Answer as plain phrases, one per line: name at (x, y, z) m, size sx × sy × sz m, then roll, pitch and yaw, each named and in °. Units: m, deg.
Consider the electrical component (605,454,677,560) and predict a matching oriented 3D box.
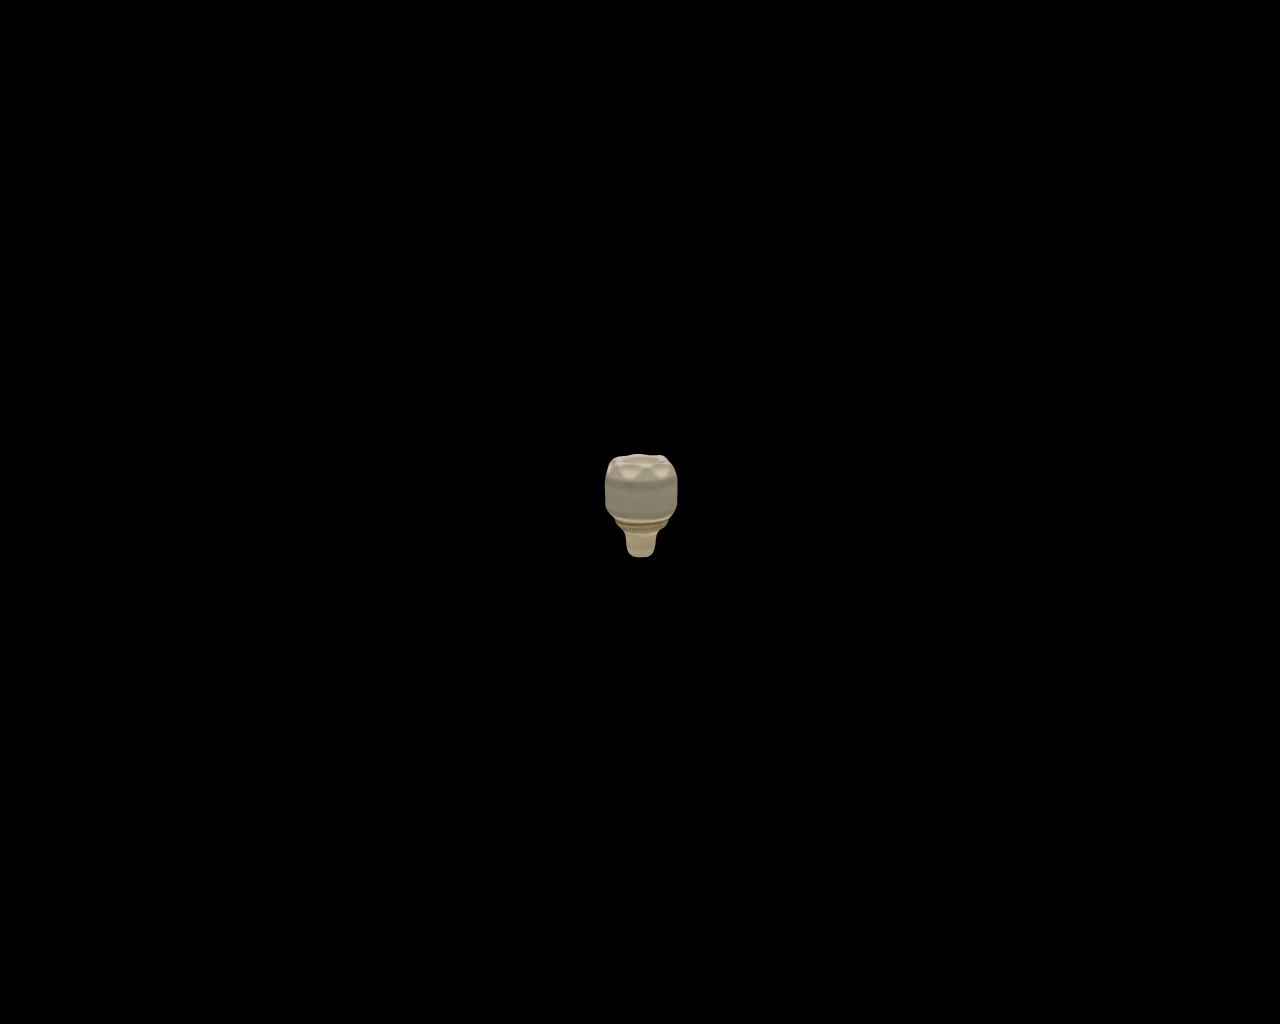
electrical component at (0.001, -0.003, 0.650) m, size 0.043 × 0.062 × 0.043 m, roll 0°, pitch 14°, yaw 0°
